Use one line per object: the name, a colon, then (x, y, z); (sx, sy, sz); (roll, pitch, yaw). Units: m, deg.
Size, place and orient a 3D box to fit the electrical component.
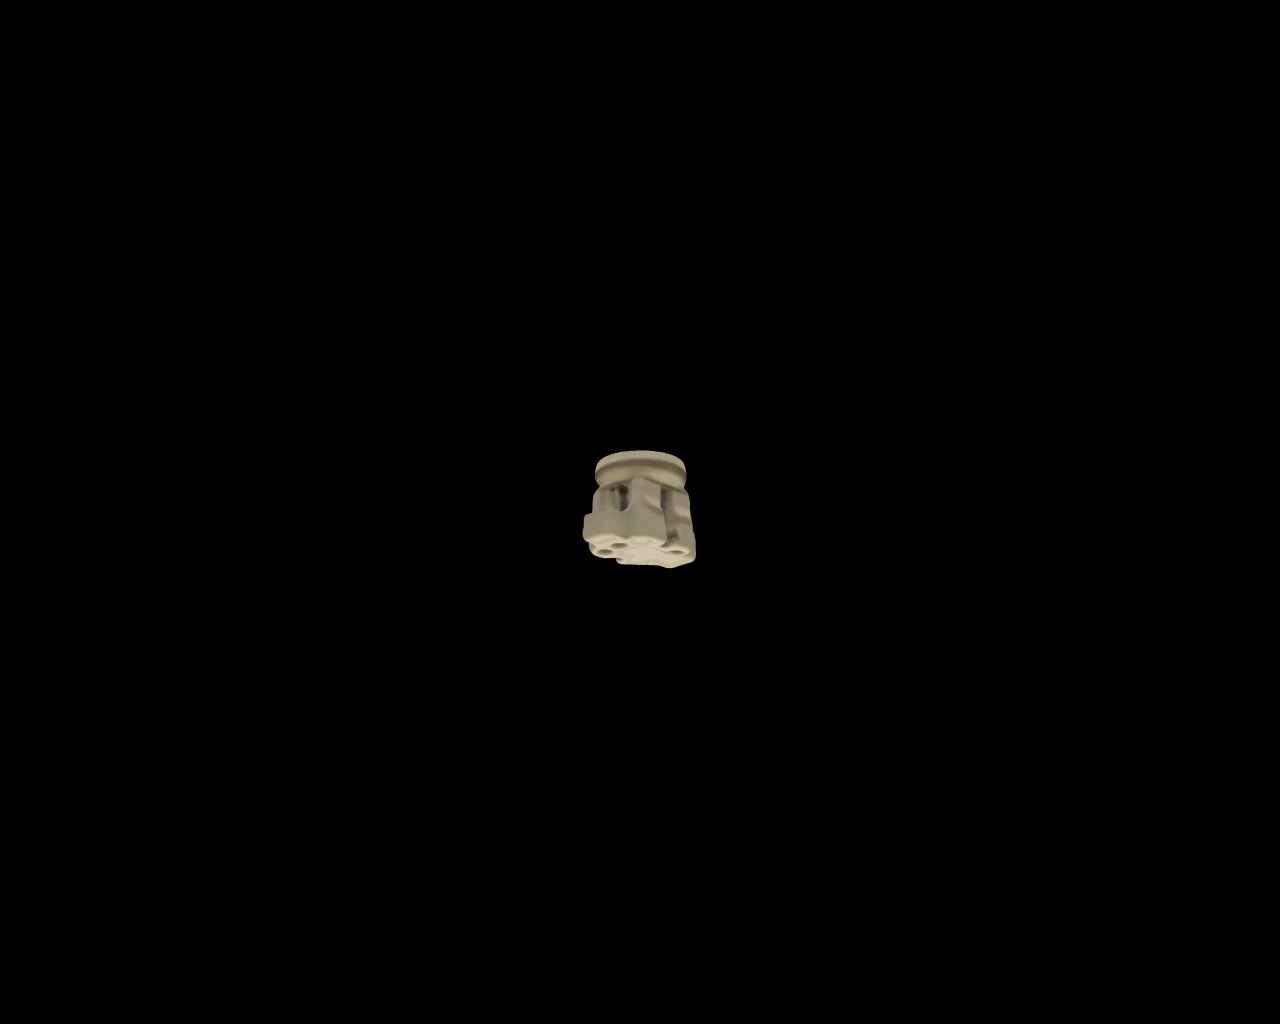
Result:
electrical component: (0.001, -0.003, 0.650); (0.058, 0.057, 0.078); (-18, -26, 41)
